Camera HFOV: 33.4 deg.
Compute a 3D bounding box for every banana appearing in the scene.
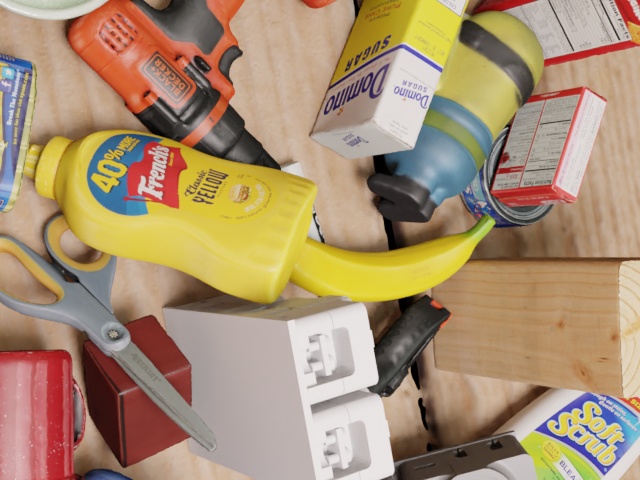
[{"bbox_3d":[0.039,0.015,0.782,0.197,0.037,0.070,-7,120,-33],"label":"banana"}]

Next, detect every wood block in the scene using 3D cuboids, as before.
[{"bbox_3d":[0.180,0.058,0.792,0.090,0.206,0.090,-2,90,-29],"label":"wood block"}]

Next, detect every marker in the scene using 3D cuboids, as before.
[{"bbox_3d":[-0.005,0.001,0.795,0.020,0.020,0.121,-24,101,-28],"label":"marker"}]

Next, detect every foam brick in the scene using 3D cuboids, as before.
[{"bbox_3d":[-0.118,0.098,0.691,0.051,0.053,0.078,-22,140,-27],"label":"foam brick"}]

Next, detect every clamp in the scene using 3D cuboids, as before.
[{"bbox_3d":[0.043,0.094,0.775,0.039,0.120,0.171,39,63,5],"label":"clamp"}]

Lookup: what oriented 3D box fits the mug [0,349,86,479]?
[{"bbox_3d":[-0.186,0.109,0.659,0.117,0.093,0.081,7,79,-60],"label":"mug"}]

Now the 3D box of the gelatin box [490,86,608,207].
[{"bbox_3d":[0.177,-0.071,0.828,0.030,0.073,0.089,26,76,-28],"label":"gelatin box"}]

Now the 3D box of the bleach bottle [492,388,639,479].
[{"bbox_3d":[0.217,0.155,0.891,0.250,0.068,0.102,-36,82,-31],"label":"bleach bottle"}]

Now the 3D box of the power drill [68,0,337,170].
[{"bbox_3d":[-0.055,-0.140,0.747,0.184,0.057,0.187,44,69,-22],"label":"power drill"}]

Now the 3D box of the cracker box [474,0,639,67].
[{"bbox_3d":[0.246,-0.212,0.829,0.164,0.214,0.072,-40,108,-24],"label":"cracker box"}]

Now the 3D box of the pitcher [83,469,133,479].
[{"bbox_3d":[-0.144,0.274,0.647,0.149,0.145,0.242,41,67,-32],"label":"pitcher"}]

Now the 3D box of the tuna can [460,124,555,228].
[{"bbox_3d":[0.157,-0.053,0.880,0.086,0.034,0.086,1,89,-30],"label":"tuna can"}]

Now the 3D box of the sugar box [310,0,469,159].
[{"bbox_3d":[0.058,-0.150,0.792,0.048,0.093,0.176,30,75,-25],"label":"sugar box"}]

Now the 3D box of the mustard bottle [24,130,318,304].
[{"bbox_3d":[-0.104,-0.026,0.682,0.191,0.058,0.096,17,45,6],"label":"mustard bottle"}]

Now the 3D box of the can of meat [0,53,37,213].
[{"bbox_3d":[-0.224,-0.071,0.651,0.083,0.058,0.102,12,83,-31],"label":"can of meat"}]

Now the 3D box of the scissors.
[{"bbox_3d":[-0.123,0.046,0.668,0.202,0.016,0.096,30,50,12],"label":"scissors"}]
